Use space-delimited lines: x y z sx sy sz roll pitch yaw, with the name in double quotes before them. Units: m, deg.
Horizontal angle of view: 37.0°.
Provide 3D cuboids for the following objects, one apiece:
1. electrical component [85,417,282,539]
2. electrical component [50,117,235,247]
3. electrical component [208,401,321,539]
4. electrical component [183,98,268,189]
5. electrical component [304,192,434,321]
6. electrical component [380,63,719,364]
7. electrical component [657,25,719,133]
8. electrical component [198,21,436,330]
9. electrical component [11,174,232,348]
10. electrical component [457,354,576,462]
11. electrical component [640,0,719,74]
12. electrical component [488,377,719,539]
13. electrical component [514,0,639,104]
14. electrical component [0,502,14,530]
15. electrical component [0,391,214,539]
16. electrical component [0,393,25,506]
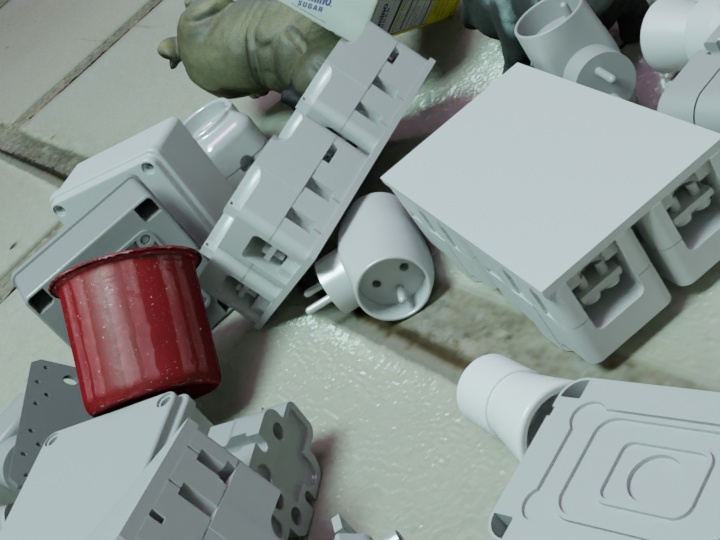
"electrical component" -0.103 0.152 0.466 0.150 0.062 0.089 -49 8 22
"electrical component" -0.152 -0.042 0.799 0.109 0.108 0.056 -20 31 29
"electrical component" -0.060 0.107 0.539 0.057 0.058 0.078 -19 34 25
"electrical component" -0.114 -0.102 0.891 0.054 0.059 0.095 -43 30 -9
"electrical component" 0.000 0.000 0.637 0.079 0.043 0.077 -32 30 13
"electrical component" 0.101 -0.035 0.557 0.105 0.060 0.186 -40 29 -3
"electrical component" 0.201 -0.089 0.529 0.095 0.053 0.059 -48 31 -17
"electrical component" -0.032 -0.066 0.704 0.186 0.060 0.105 -60 7 -34
"electrical component" -0.157 0.012 0.728 0.109 0.108 0.056 -42 32 -6
"electrical component" 0.072 0.061 0.475 0.044 0.044 0.065 -44 25 -10
"electrical component" 0.194 -0.132 0.607 0.045 0.045 0.055 -47 31 -16
"electrical component" 0.113 0.088 0.373 0.113 0.057 0.078 2 48 49
"electrical component" 0.131 -0.111 0.613 0.043 0.077 0.079 -36 29 4
"electrical component" -0.219 0.170 0.638 0.055 0.045 0.045 -35 29 5
"electrical component" -0.136 0.133 0.586 0.109 0.056 0.108 -21 33 28
"electrical component" -0.226 0.126 0.709 0.079 0.043 0.077 2 48 50
